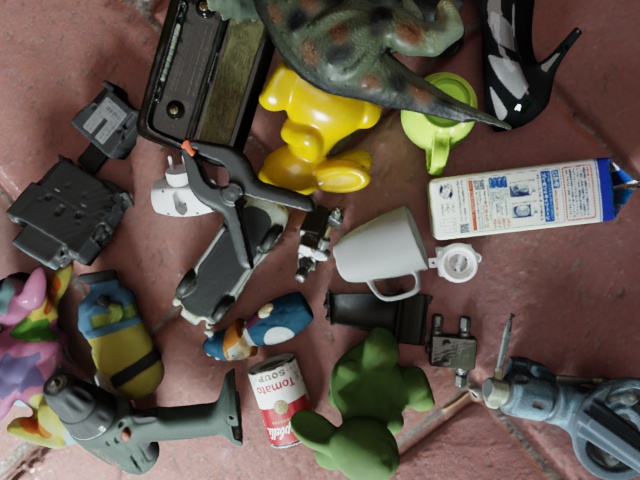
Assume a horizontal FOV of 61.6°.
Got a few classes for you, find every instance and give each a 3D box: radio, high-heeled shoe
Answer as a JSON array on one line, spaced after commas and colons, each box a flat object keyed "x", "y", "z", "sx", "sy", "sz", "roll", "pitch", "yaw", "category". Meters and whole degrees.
[{"x": -0.138, "y": -0.217, "z": 0.684, "sx": 0.131, "sy": 0.073, "sz": 0.229, "roll": 18, "pitch": 94, "yaw": 1, "category": "radio"}, {"x": 0.200, "y": -0.257, "z": 0.660, "sx": 0.249, "sy": 0.086, "sz": 0.145, "roll": 54, "pitch": 129, "yaw": 18, "category": "high-heeled shoe"}]

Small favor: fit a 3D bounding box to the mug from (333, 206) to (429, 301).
[{"x": 0.077, "y": 0.024, "z": 0.672, "sx": 0.107, "sy": 0.080, "sz": 0.109, "roll": -18, "pitch": 76, "yaw": 17, "category": "mug"}]

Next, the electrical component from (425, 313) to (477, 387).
[{"x": 0.169, "y": 0.143, "z": 0.697, "sx": 0.063, "sy": 0.021, "sz": 0.094, "roll": 3, "pitch": 95, "yaw": 7, "category": "electrical component"}]

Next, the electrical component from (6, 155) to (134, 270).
[{"x": -0.331, "y": -0.030, "z": 0.706, "sx": 0.115, "sy": 0.058, "sz": 0.134, "roll": 27, "pitch": 70, "yaw": 6, "category": "electrical component"}]

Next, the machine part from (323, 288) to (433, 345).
[{"x": 0.072, "y": 0.096, "z": 0.699, "sx": 0.139, "sy": 0.039, "sz": 0.084, "roll": 9, "pitch": 100, "yaw": 5, "category": "machine part"}]

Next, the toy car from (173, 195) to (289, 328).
[{"x": -0.118, "y": 0.026, "z": 0.709, "sx": 0.073, "sy": 0.056, "sz": 0.201, "roll": 35, "pitch": 98, "yaw": -3, "category": "toy car"}]

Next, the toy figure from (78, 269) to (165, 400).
[{"x": -0.269, "y": 0.127, "z": 0.721, "sx": 0.089, "sy": 0.082, "sz": 0.180, "roll": -13, "pitch": 90, "yaw": 10, "category": "toy figure"}]

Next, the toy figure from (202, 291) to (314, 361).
[{"x": -0.085, "y": 0.119, "z": 0.706, "sx": 0.154, "sy": 0.058, "sz": 0.064, "roll": -28, "pitch": 108, "yaw": 6, "category": "toy figure"}]

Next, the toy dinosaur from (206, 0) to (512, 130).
[{"x": 0.007, "y": -0.230, "z": 0.556, "sx": 0.192, "sy": 0.131, "sz": 0.405, "roll": -35, "pitch": 79, "yaw": 3, "category": "toy dinosaur"}]

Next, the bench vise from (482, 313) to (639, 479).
[{"x": 0.305, "y": 0.199, "z": 0.586, "sx": 0.223, "sy": 0.241, "sz": 0.128, "roll": 26, "pitch": 93, "yaw": -11, "category": "bench vise"}]

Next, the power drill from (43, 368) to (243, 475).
[{"x": -0.202, "y": 0.220, "z": 0.671, "sx": 0.207, "sy": 0.231, "sz": 0.086, "roll": -12, "pitch": 48, "yaw": -10, "category": "power drill"}]

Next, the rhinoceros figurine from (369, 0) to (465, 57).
[{"x": 0.082, "y": -0.265, "z": 0.662, "sx": 0.190, "sy": 0.073, "sz": 0.112, "roll": 4, "pitch": 102, "yaw": 6, "category": "rhinoceros figurine"}]

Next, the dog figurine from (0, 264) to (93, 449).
[{"x": -0.367, "y": 0.143, "z": 0.723, "sx": 0.192, "sy": 0.108, "sz": 0.219, "roll": 18, "pitch": 93, "yaw": 6, "category": "dog figurine"}]

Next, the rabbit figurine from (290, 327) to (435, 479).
[{"x": 0.044, "y": 0.206, "z": 0.631, "sx": 0.159, "sy": 0.170, "sz": 0.121, "roll": -26, "pitch": 110, "yaw": 20, "category": "rabbit figurine"}]

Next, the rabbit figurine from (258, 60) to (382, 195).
[{"x": -0.008, "y": -0.122, "z": 0.669, "sx": 0.162, "sy": 0.122, "sz": 0.173, "roll": 28, "pitch": 115, "yaw": -8, "category": "rabbit figurine"}]

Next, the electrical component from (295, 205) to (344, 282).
[{"x": -0.001, "y": -0.002, "z": 0.675, "sx": 0.045, "sy": 0.102, "sz": 0.078, "roll": 10, "pitch": 120, "yaw": 9, "category": "electrical component"}]

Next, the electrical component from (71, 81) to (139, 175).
[{"x": -0.290, "y": -0.144, "z": 0.723, "sx": 0.119, "sy": 0.048, "sz": 0.075, "roll": -45, "pitch": 88, "yaw": 6, "category": "electrical component"}]
